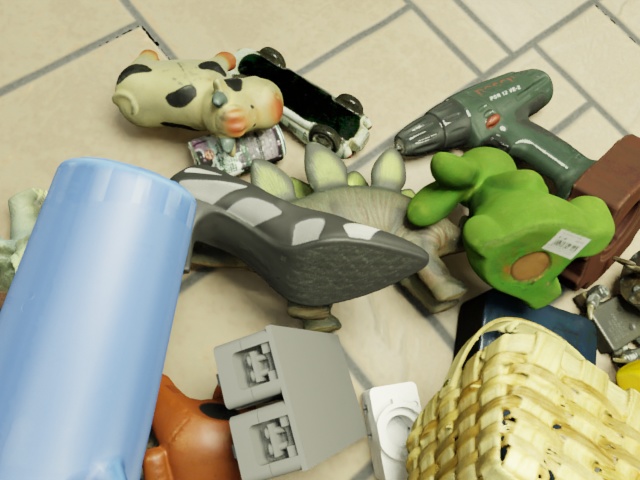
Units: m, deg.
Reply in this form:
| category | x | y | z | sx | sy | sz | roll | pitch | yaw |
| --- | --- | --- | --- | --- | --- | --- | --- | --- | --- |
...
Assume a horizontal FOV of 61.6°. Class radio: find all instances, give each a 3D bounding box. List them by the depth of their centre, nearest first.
| category | x | y | z | sx | sy | sz | roll | pitch | yaw |
| --- | --- | --- | --- | --- | --- | --- | --- | --- | --- |
| radio | 0.208 | 0.177 | 0.562 | 0.131 | 0.073 | 0.229 | 15 | 71 | -3 |

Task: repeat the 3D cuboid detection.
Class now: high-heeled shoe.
| category | x | y | z | sx | sy | sz | roll | pitch | yaw |
| --- | --- | --- | --- | --- | --- | --- | --- | --- | --- |
| high-heeled shoe | -0.030 | -0.018 | 0.512 | 0.249 | 0.086 | 0.145 | 2 | 43 | -6 |

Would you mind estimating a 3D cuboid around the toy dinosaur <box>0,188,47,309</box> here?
| category | x | y | z | sx | sy | sz | roll | pitch | yaw |
| --- | --- | --- | --- | --- | --- | --- | --- | --- | --- |
| toy dinosaur | -0.352 | 0.060 | 0.514 | 0.405 | 0.131 | 0.192 | -29 | 76 | -10 |

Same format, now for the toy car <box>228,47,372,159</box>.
| category | x | y | z | sx | sy | sz | roll | pitch | yaw |
| --- | --- | --- | --- | --- | --- | --- | --- | --- | --- |
| toy car | -0.029 | -0.170 | 0.667 | 0.202 | 0.056 | 0.073 | 32 | 64 | 3 |

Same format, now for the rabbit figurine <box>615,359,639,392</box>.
| category | x | y | z | sx | sy | sz | roll | pitch | yaw |
| --- | --- | --- | --- | --- | --- | --- | --- | --- | --- |
| rabbit figurine | 0.410 | 0.196 | 0.556 | 0.173 | 0.122 | 0.162 | -4 | 81 | -39 |

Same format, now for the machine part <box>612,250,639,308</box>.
| category | x | y | z | sx | sy | sz | roll | pitch | yaw |
| --- | --- | --- | --- | --- | --- | --- | --- | --- | --- |
| machine part | 0.436 | 0.072 | 0.611 | 0.243 | 0.079 | 0.079 | 24 | 69 | -9 |

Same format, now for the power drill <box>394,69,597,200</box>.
| category | x | y | z | sx | sy | sz | roll | pitch | yaw |
| --- | --- | --- | --- | --- | --- | --- | --- | --- | --- |
| power drill | 0.235 | -0.109 | 0.664 | 0.232 | 0.085 | 0.207 | -34 | 63 | -21 |

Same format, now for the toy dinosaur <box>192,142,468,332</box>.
| category | x | y | z | sx | sy | sz | roll | pitch | yaw |
| --- | --- | --- | --- | --- | --- | --- | --- | --- | --- |
| toy dinosaur | -0.001 | -0.002 | 0.589 | 0.472 | 0.105 | 0.198 | -4 | 65 | -10 |

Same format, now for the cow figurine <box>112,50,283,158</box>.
| category | x | y | z | sx | sy | sz | roll | pitch | yaw |
| --- | --- | --- | --- | --- | --- | --- | --- | --- | --- |
| cow figurine | -0.134 | -0.154 | 0.589 | 0.195 | 0.085 | 0.127 | 7 | 40 | 13 |

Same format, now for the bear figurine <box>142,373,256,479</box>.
| category | x | y | z | sx | sy | sz | roll | pitch | yaw |
| --- | --- | --- | --- | --- | --- | --- | --- | --- | --- |
| bear figurine | -0.116 | 0.237 | 0.489 | 0.120 | 0.132 | 0.195 | 10 | 97 | -32 |

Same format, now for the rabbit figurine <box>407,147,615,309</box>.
| category | x | y | z | sx | sy | sz | roll | pitch | yaw |
| --- | --- | --- | --- | --- | --- | --- | --- | --- | --- |
| rabbit figurine | 0.169 | -0.031 | 0.542 | 0.159 | 0.121 | 0.170 | 9 | 38 | -15 |

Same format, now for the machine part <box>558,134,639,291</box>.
| category | x | y | z | sx | sy | sz | roll | pitch | yaw |
| --- | --- | --- | --- | --- | --- | --- | --- | --- | --- |
| machine part | 0.318 | -0.025 | 0.597 | 0.179 | 0.179 | 0.056 | -38 | 55 | -18 |

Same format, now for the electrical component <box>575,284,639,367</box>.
| category | x | y | z | sx | sy | sz | roll | pitch | yaw |
| --- | --- | --- | --- | --- | --- | --- | --- | --- | --- |
| electrical component | 0.343 | 0.099 | 0.621 | 0.078 | 0.045 | 0.102 | -18 | 74 | -11 |
